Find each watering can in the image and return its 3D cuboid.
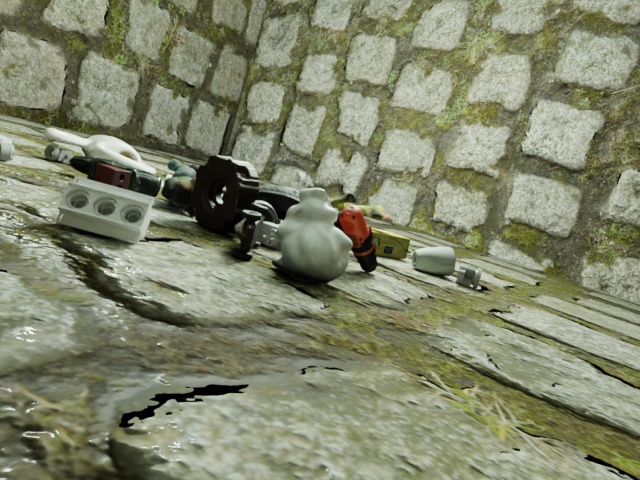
[{"bbox_3d":[-0.673,-0.277,1.572,0.345,0.104,0.226,23,1,-40],"label":"watering can"}]

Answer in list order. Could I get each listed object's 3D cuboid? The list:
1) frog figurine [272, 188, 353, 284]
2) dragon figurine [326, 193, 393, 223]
[{"bbox_3d":[-0.007,-0.009,0.905,0.137,0.158,0.123,16,7,-1],"label":"frog figurine"},{"bbox_3d":[0.005,-0.076,1.505,0.410,0.122,0.243,3,3,12],"label":"dragon figurine"}]
